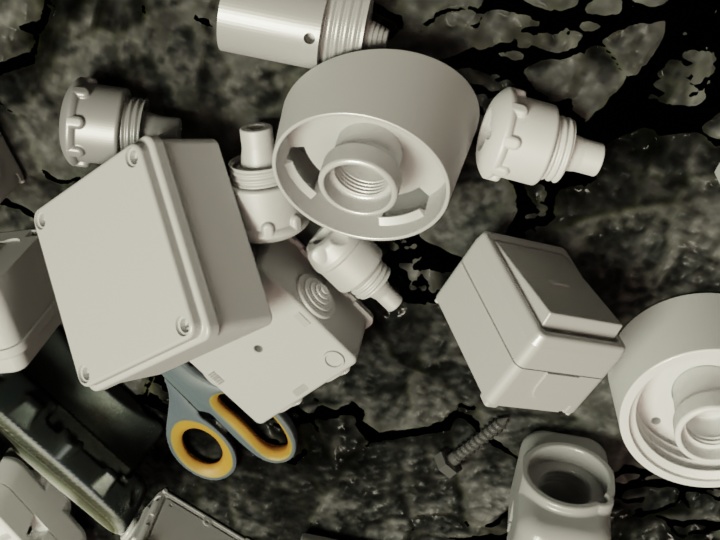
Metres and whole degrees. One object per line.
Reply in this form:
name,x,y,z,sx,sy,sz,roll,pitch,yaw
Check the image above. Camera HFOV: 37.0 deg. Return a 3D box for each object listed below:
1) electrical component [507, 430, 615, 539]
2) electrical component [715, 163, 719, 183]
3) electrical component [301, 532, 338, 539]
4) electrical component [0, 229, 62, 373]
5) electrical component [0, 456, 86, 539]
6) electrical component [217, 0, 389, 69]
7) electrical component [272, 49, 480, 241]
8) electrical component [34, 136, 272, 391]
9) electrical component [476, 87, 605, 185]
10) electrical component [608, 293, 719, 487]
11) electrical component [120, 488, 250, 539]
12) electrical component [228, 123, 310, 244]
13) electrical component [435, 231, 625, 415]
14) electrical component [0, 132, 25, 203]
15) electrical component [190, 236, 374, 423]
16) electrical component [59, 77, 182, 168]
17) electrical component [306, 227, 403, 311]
electrical component,0.119,0.143,0.644,0.054,0.095,0.059,9,123,5
electrical component,0.211,-0.040,0.508,0.061,0.096,0.061,19,124,-1
electrical component,-0.008,0.225,0.752,0.077,0.043,0.079,11,124,4
electrical component,-0.243,0.022,0.647,0.113,0.078,0.057,-6,118,14
electrical component,-0.242,0.181,0.759,0.054,0.059,0.095,-23,115,23
electrical component,-0.026,-0.122,0.533,0.081,0.043,0.043,12,124,3
electrical component,0.007,-0.063,0.543,0.099,0.064,0.099,10,142,8
electrical component,-0.113,-0.003,0.579,0.109,0.056,0.108,-25,79,39
electrical component,0.093,-0.064,0.548,0.062,0.048,0.048,14,124,-6
electrical component,0.196,0.074,0.605,0.108,0.060,0.108,5,123,8
electrical component,-0.133,0.205,0.752,0.096,0.061,0.061,34,122,-11
electrical component,-0.053,-0.048,0.586,0.048,0.048,0.062,0,115,11
electrical component,0.089,0.021,0.577,0.062,0.096,0.061,10,129,-31
electrical component,-0.254,-0.054,0.610,0.096,0.061,0.061,-12,119,18
electrical component,-0.055,0.033,0.635,0.100,0.048,0.099,-35,110,28
electrical component,-0.129,-0.077,0.582,0.062,0.048,0.048,7,123,-2
electrical component,0.000,0.000,0.612,0.035,0.035,0.061,-35,112,28
